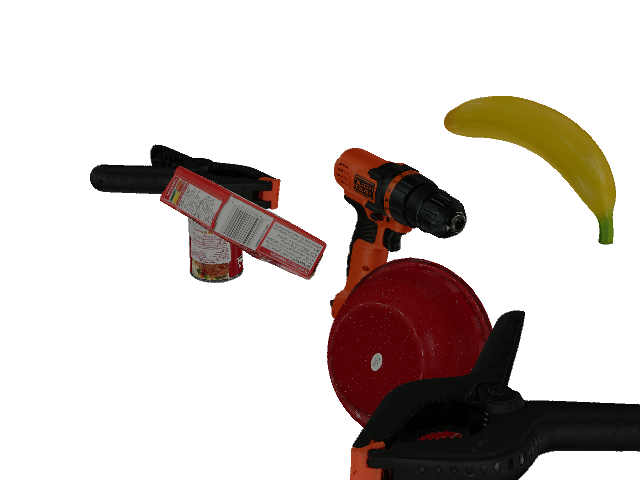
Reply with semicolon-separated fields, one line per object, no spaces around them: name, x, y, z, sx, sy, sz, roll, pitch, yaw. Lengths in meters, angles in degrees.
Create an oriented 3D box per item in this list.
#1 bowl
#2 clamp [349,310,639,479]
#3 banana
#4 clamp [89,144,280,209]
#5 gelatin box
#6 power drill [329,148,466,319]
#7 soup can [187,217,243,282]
bowl;0.059;0.095;0.864;0.162;0.162;0.055;0;-1;39
clamp;0.099;0.098;0.628;0.209;0.036;0.165;-11;25;-26
banana;0.173;-0.076;0.864;0.037;0.070;0.198;5;30;-42
clamp;-0.123;-0.055;0.987;0.172;0.039;0.120;12;26;29
gelatin box;-0.050;-0.011;0.697;0.089;0.030;0.073;28;1;-39
power drill;0.073;0.015;1.075;0.057;0.188;0.185;-7;25;-31
soup can;-0.131;-0.008;1.326;0.068;0.102;0.068;0;26;0
